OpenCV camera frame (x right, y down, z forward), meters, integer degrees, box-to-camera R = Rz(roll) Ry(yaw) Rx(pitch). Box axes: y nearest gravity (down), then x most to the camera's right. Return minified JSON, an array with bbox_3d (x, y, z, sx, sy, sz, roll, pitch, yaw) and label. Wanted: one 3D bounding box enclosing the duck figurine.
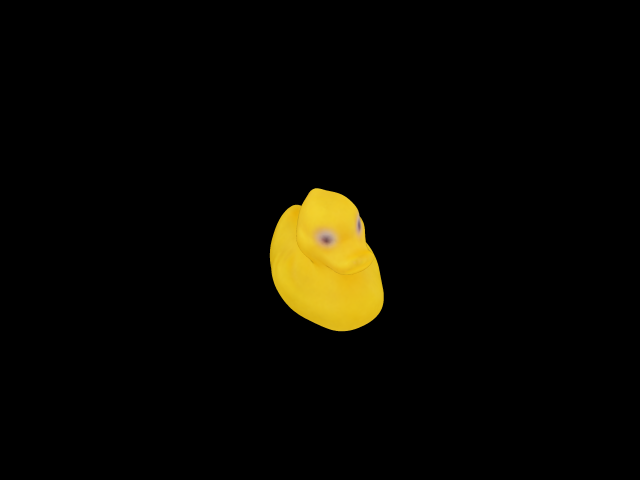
[{"bbox_3d":[0.004,0.001,0.400,0.078,0.086,0.104,-24,50,-22],"label":"duck figurine"}]
